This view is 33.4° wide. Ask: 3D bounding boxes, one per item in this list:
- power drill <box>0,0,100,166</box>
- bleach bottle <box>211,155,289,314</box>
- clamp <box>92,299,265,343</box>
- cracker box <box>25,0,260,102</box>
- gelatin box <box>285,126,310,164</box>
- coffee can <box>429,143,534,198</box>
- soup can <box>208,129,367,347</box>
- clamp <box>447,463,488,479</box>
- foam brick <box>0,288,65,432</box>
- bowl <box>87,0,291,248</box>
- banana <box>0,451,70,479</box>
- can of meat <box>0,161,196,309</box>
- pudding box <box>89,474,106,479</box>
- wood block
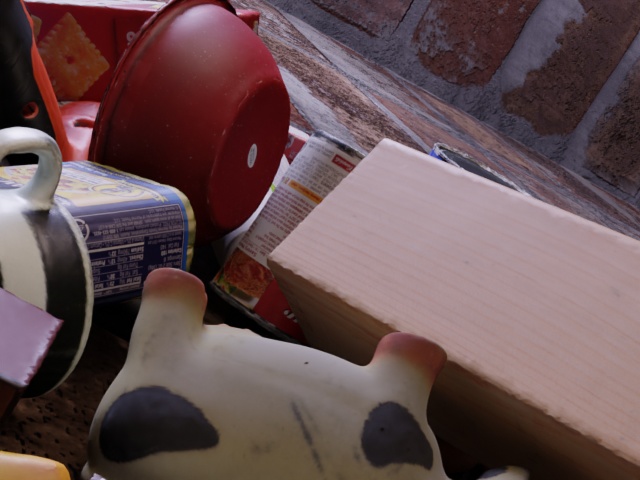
[{"bbox_3d":[-0.162,-0.111,0.578,0.184,0.057,0.187,-85,162,-49],"label":"power drill"},{"bbox_3d":[-0.047,-0.016,0.723,0.102,0.068,0.251,55,6,-24],"label":"bleach bottle"},{"bbox_3d":[-0.039,0.062,0.536,0.172,0.039,0.120,31,16,38],"label":"clamp"},{"bbox_3d":[-0.161,-0.131,0.734,0.214,0.072,0.164,6,14,6],"label":"cracker box"},{"bbox_3d":[-0.057,-0.069,0.894,0.089,0.073,0.030,25,17,-29],"label":"gelatin box"},{"bbox_3d":[0.090,0.015,0.777,0.102,0.140,0.103,29,14,-9],"label":"coffee can"},{"bbox_3d":[-0.004,0.001,0.573,0.068,0.102,0.068,34,-1,0],"label":"soup can"},{"bbox_3d":[0.056,0.134,0.520,0.164,0.036,0.209,28,11,8],"label":"clamp"},{"bbox_3d":[-0.125,0.053,0.334,0.051,0.078,0.053,30,16,-11],"label":"foam brick"},{"bbox_3d":[-0.062,-0.056,0.603,0.055,0.162,0.162,21,11,18],"label":"bowl"},{"bbox_3d":[-0.164,0.058,0.264,0.197,0.070,0.037,21,51,-32],"label":"banana"},{"bbox_3d":[-0.121,-0.003,0.495,0.102,0.057,0.083,19,19,38],"label":"can of meat"},{"bbox_3d":[-0.050,0.128,0.319,0.113,0.039,0.090,36,13,7],"label":"pudding box"},{"bbox_3d":[0.087,0.044,0.468,0.206,0.090,0.090,27,-26,39],"label":"wood block"}]
